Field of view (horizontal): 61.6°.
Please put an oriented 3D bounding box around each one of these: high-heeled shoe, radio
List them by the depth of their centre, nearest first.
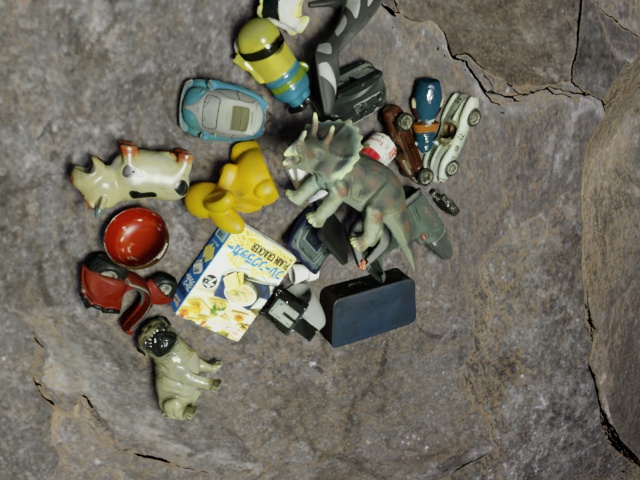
[{"bbox_3d":[0.056,-0.344,0.969,0.145,0.086,0.248,-4,83,-4],"label":"high-heeled shoe"},{"bbox_3d":[0.113,0.155,1.261,0.230,0.073,0.131,-14,116,-23],"label":"radio"}]

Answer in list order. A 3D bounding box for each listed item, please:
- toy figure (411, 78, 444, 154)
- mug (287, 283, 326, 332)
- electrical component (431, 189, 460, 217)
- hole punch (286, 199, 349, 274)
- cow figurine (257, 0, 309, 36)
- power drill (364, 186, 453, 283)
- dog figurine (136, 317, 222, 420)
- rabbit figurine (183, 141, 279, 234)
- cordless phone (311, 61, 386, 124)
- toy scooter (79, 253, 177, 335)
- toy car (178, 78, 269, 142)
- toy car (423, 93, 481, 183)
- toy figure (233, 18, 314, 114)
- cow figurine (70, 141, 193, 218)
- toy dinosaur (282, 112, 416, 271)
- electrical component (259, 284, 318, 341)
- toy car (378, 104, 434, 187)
[{"bbox_3d":[0.228,-0.263,1.144,0.058,0.064,0.154,-47,143,-53],"label":"toy figure"},{"bbox_3d":[-0.040,0.166,1.184,0.109,0.081,0.107,-43,131,-8],"label":"mug"},{"bbox_3d":[0.297,-0.081,1.253,0.021,0.063,0.094,-47,125,-2],"label":"electrical component"},{"bbox_3d":[-0.002,-0.003,1.122,0.092,0.116,0.142,-25,125,27],"label":"hole punch"},{"bbox_3d":[-0.046,-0.448,0.923,0.098,0.068,0.167,17,102,-25],"label":"cow figurine"},{"bbox_3d":[0.198,0.008,1.234,0.207,0.086,0.231,-33,121,-6],"label":"power drill"},{"bbox_3d":[-0.316,0.263,1.088,0.190,0.121,0.172,41,87,-19],"label":"dog figurine"},{"bbox_3d":[-0.165,-0.080,0.987,0.173,0.162,0.121,-16,132,0],"label":"rabbit figurine"},{"bbox_3d":[0.068,-0.245,1.071,0.146,0.089,0.184,-32,135,-18],"label":"cordless phone"},{"bbox_3d":[-0.367,0.108,0.997,0.183,0.075,0.135,24,99,-37],"label":"toy scooter"},{"bbox_3d":[-0.161,-0.218,0.942,0.161,0.103,0.109,5,110,-27],"label":"toy car"},{"bbox_3d":[0.286,-0.222,1.181,0.056,0.074,0.201,14,104,-35],"label":"toy car"},{"bbox_3d":[-0.074,-0.308,0.952,0.180,0.089,0.082,48,48,-29],"label":"toy figure"},{"bbox_3d":[-0.323,-0.103,0.924,0.195,0.086,0.127,2,104,-28],"label":"cow figurine"},{"bbox_3d":[0.081,-0.092,1.012,0.404,0.131,0.192,26,111,-30],"label":"toy dinosaur"},{"bbox_3d":[-0.056,0.154,1.099,0.119,0.048,0.075,33,99,1],"label":"electrical component"},{"bbox_3d":[0.178,-0.193,1.132,0.053,0.089,0.201,-35,124,-12],"label":"toy car"}]
